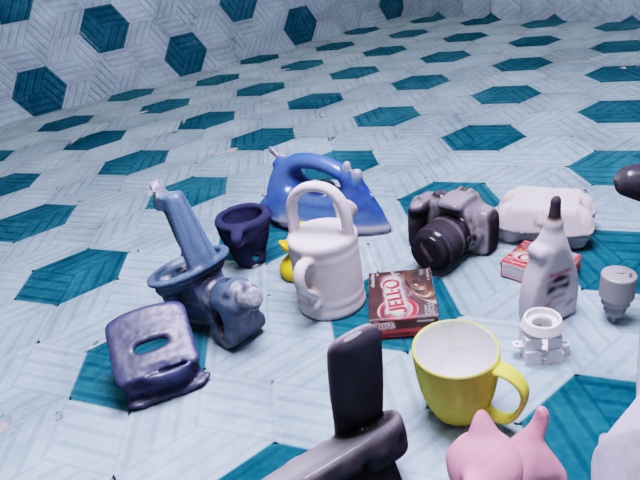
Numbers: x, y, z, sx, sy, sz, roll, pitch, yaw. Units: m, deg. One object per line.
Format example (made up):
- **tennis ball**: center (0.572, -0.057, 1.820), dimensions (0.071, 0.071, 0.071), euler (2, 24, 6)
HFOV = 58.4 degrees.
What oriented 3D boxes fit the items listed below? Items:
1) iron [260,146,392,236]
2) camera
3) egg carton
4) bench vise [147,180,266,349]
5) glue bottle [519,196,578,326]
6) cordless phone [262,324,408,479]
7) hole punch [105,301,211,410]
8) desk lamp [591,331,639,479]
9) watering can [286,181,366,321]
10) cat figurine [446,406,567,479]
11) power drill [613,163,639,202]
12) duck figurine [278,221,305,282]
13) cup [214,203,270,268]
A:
- **iron**: center (0.009, -0.095, 1.040), dimensions (0.257, 0.142, 0.119), euler (10, 34, 31)
- **camera**: center (0.189, -0.021, 0.896), dimensions (0.142, 0.101, 0.137), euler (17, 38, 39)
- **egg carton**: center (0.357, -0.037, 0.910), dimensions (0.150, 0.069, 0.107), euler (6, 32, 25)
- **bench vise**: center (-0.154, 0.025, 0.783), dimensions (0.206, 0.220, 0.122), euler (5, 32, 24)
- **glue bottle**: center (0.285, 0.025, 0.708), dimensions (0.078, 0.173, 0.037), euler (-20, 30, -20)
- **cordless phone**: center (0.005, 0.166, 0.515), dimensions (0.148, 0.185, 0.093), euler (-24, 32, -26)
- **hole punch**: center (-0.205, 0.141, 0.720), dimensions (0.109, 0.091, 0.100), euler (-18, 30, -16)
- **desk lamp**: center (0.260, 0.162, 0.421), dimensions (0.117, 0.214, 0.203), euler (4, 31, 23)
- **watering can**: center (0.005, 0.003, 0.805), dimensions (0.101, 0.194, 0.173), euler (-6, 29, 6)
- **cat figurine**: center (0.157, 0.192, 0.496), dimensions (0.128, 0.118, 0.067), euler (-24, 32, -26)
- **power drill**: center (0.452, 0.004, 0.662), dimensions (0.229, 0.209, 0.075), euler (-4, 29, 9)
- **duck figurine**: center (-0.019, 0.010, 0.913), dimensions (0.105, 0.086, 0.077), euler (-18, 30, -16)
- **cup**: center (-0.122, 0.003, 0.945), dimensions (0.091, 0.095, 0.117), euler (-7, 28, 4)
